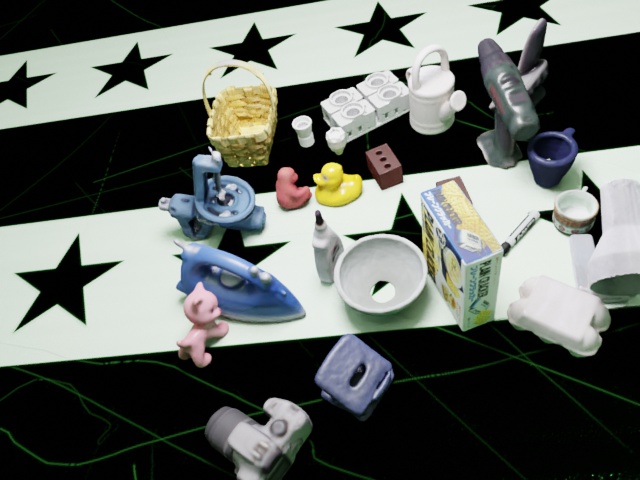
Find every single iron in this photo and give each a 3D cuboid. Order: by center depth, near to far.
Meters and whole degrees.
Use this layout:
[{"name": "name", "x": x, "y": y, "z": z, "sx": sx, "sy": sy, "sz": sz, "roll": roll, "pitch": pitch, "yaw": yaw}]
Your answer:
[{"name": "iron", "x": -0.153, "y": 0.068, "z": 1.056, "sx": 0.257, "sy": 0.142, "sz": 0.119, "roll": 14, "pitch": 58, "yaw": 22}]

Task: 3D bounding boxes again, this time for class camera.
[{"name": "camera", "x": -0.105, "y": 0.303, "z": 0.897, "sx": 0.136, "sy": 0.101, "sz": 0.143, "roll": 25, "pitch": 63, "yaw": 27}]

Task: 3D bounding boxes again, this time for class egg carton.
[{"name": "egg carton", "x": 0.392, "y": 0.125, "z": 0.942, "sx": 0.150, "sy": 0.069, "sz": 0.107, "roll": 24, "pitch": 62, "yaw": 26}]

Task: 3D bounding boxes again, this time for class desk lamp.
[{"name": "desk lamp", "x": 0.471, "y": 0.019, "z": 0.912, "sx": 0.117, "sy": 0.214, "sz": 0.203, "roll": -2, "pitch": 54, "yaw": 11}]

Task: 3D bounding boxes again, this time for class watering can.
[{"name": "watering can", "x": 0.245, "y": -0.328, "z": 1.230, "sx": 0.172, "sy": 0.194, "sz": 0.101, "roll": 26, "pitch": 63, "yaw": 28}]

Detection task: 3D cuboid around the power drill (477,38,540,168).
[{"name": "power drill", "x": 0.363, "y": -0.258, "z": 1.144, "sx": 0.075, "sy": 0.209, "sz": 0.229, "roll": -16, "pitch": 52, "yaw": 1}]

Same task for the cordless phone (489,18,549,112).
[{"name": "cordless phone", "x": 0.431, "y": -0.365, "z": 1.223, "sx": 0.093, "sy": 0.185, "sz": 0.148, "roll": 24, "pitch": 62, "yaw": 27}]

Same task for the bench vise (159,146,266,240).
[{"name": "bench vise", "x": -0.228, "y": -0.082, "z": 1.134, "sx": 0.207, "sy": 0.220, "sz": 0.121, "roll": -17, "pitch": 52, "yaw": 0}]

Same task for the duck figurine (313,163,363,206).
[{"name": "duck figurine", "x": 0.035, "y": -0.125, "z": 1.194, "sx": 0.104, "sy": 0.086, "sz": 0.077, "roll": -10, "pitch": 53, "yaw": 5}]

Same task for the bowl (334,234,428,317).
[{"name": "bowl", "x": 0.112, "y": 0.075, "z": 1.036, "sx": 0.167, "sy": 0.075, "sz": 0.167, "roll": -6, "pitch": 53, "yaw": 8}]

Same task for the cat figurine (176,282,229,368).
[{"name": "cat figurine", "x": -0.219, "y": 0.146, "z": 1.028, "sx": 0.067, "sy": 0.118, "sz": 0.128, "roll": 13, "pitch": 58, "yaw": 21}]

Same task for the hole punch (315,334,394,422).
[{"name": "hole punch", "x": 0.059, "y": 0.221, "z": 0.929, "sx": 0.100, "sy": 0.091, "sz": 0.109, "roll": 24, "pitch": 62, "yaw": 27}]

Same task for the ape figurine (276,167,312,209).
[{"name": "ape figurine", "x": -0.063, "y": -0.115, "z": 1.204, "sx": 0.076, "sy": 0.092, "sz": 0.077, "roll": -32, "pitch": 54, "yaw": -12}]

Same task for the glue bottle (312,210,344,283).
[{"name": "glue bottle", "x": 0.010, "y": 0.004, "z": 1.049, "sx": 0.037, "sy": 0.173, "sz": 0.078, "roll": 9, "pitch": 57, "yaw": 19}]

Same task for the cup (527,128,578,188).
[{"name": "cup", "x": 0.456, "y": -0.158, "z": 1.121, "sx": 0.091, "sy": 0.095, "sz": 0.118, "roll": 34, "pitch": 67, "yaw": 31}]
